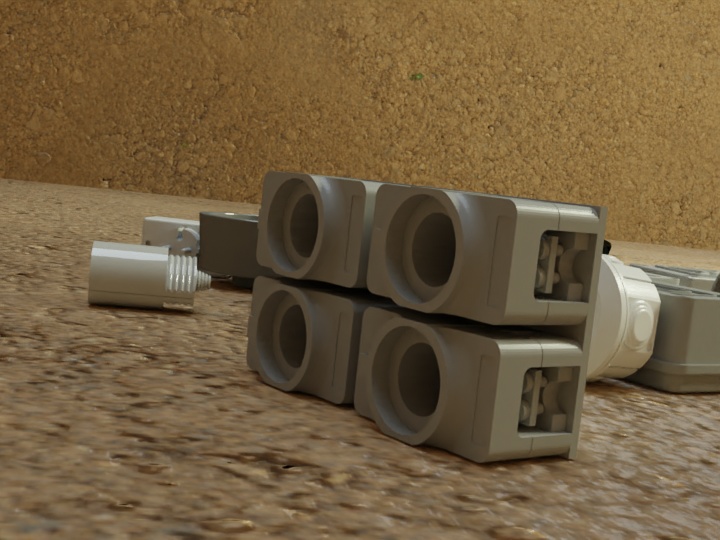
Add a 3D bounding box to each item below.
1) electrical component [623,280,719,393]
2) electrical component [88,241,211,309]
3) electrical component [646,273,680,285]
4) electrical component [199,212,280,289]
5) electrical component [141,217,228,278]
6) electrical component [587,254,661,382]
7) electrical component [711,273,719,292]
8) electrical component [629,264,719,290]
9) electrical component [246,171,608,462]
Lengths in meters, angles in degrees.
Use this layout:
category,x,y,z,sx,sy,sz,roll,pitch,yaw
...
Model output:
category,x,y,z,sx,sy,sz,roll,pitch,yaw
electrical component,0.188,0.039,0.689,0.078,0.057,0.113,3,6,-32
electrical component,-0.144,0.005,0.742,0.081,0.043,0.043,5,5,-11
electrical component,0.178,0.026,0.821,0.078,0.057,0.113,4,6,-29
electrical component,-0.089,-0.015,0.937,0.108,0.060,0.108,6,5,-1
electrical component,-0.161,-0.020,0.985,0.083,0.047,0.076,7,5,6
electrical component,0.133,0.027,0.637,0.051,0.080,0.080,9,2,-41
electrical component,0.308,0.028,0.778,0.099,0.099,0.064,9,-1,31
electrical component,0.304,0.030,0.942,0.109,0.056,0.109,5,5,-14
electrical component,0.017,0.013,0.499,0.060,0.105,0.186,2,6,-37
